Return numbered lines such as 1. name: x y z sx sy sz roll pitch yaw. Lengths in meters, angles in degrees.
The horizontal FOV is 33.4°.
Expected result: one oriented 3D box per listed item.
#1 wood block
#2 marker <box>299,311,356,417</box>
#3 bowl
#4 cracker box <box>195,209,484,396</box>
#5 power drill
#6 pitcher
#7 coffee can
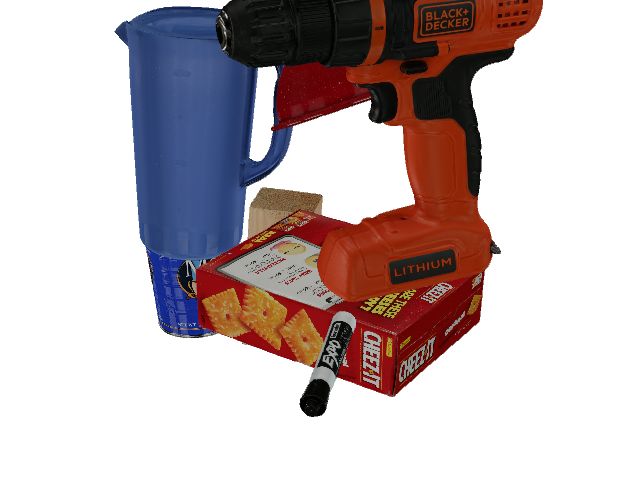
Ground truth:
1. wood block: -0.054 0.040 1.497 0.090 0.206 0.090 7 22 6
2. marker: 0.006 0.089 0.772 0.020 0.020 0.121 0 26 14
3. bowl: 0.030 -0.133 0.800 0.162 0.055 0.162 -19 7 2
4. cracker box: 0.019 0.051 0.978 0.214 0.072 0.163 17 30 31
5. power drill: 0.035 -0.061 0.599 0.184 0.188 0.057 -10 30 -17
6. pitcher: -0.118 -0.106 1.074 0.144 0.243 0.149 -10 28 -28
7. coffee can: -0.148 0.027 1.237 0.103 0.140 0.103 -5 25 2
